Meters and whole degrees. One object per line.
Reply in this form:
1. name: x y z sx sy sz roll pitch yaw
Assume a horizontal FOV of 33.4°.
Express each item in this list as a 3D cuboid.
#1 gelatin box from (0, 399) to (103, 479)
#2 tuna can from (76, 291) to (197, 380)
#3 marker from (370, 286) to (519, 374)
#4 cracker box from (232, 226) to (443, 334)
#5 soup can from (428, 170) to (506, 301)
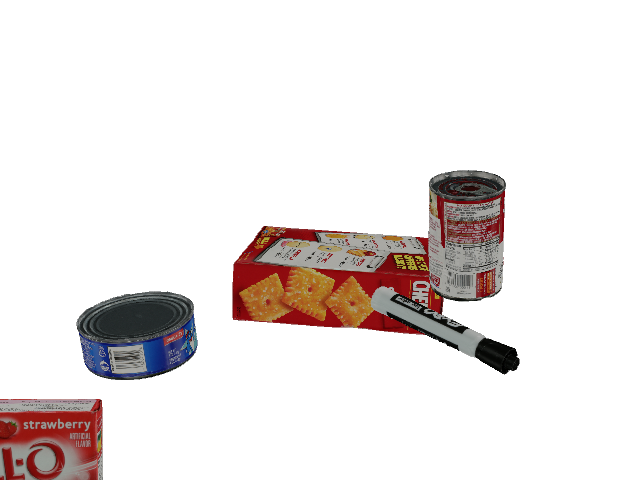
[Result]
1. gelatin box: -0.155 0.119 0.539 0.089 0.073 0.030 1 6 -4
2. tuna can: -0.134 0.069 0.786 0.086 0.034 0.086 -5 20 2
3. marker: 0.086 0.062 0.744 0.121 0.020 0.020 25 16 37
4. cracker box: 0.026 0.042 1.145 0.214 0.072 0.164 5 14 7
5. soup can: 0.132 -0.004 0.961 0.068 0.102 0.068 -2 23 1
